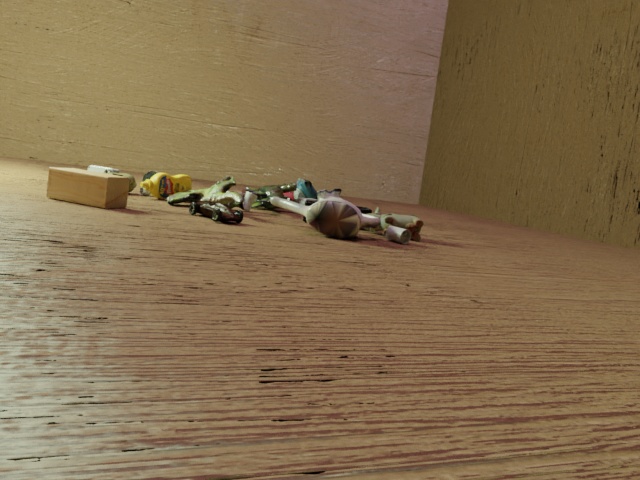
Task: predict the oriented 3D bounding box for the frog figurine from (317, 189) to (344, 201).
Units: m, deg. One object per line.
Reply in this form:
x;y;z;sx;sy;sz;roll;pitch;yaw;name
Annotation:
0.056;-0.117;2.006;0.137;0.121;0.163;13;37;-42;frog figurine

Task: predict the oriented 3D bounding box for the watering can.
0.005;-0.076;1.509;0.348;0.103;0.225;10;8;5;watering can

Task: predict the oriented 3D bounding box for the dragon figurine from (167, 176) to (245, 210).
-0.393;-0.140;1.751;0.243;0.121;0.412;-12;10;-13;dragon figurine
